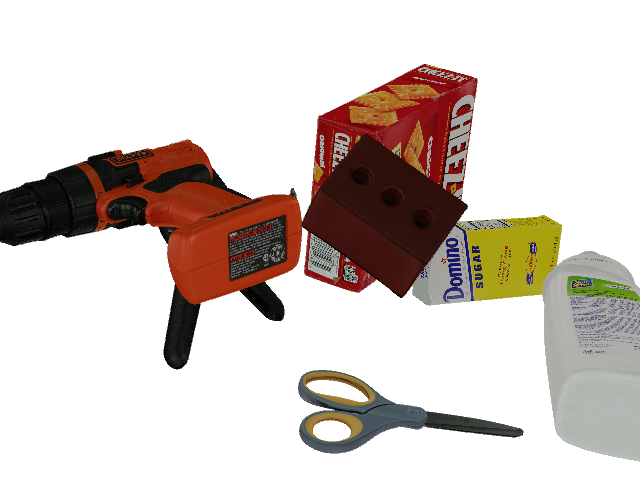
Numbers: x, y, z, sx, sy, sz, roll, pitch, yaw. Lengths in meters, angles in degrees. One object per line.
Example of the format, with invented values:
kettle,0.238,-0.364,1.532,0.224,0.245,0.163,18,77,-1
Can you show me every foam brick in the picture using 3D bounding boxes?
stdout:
foam brick,0.038,-0.015,0.639,0.078,0.053,0.051,35,-27,7

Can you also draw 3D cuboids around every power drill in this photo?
power drill,-0.119,-0.017,0.751,0.184,0.057,0.188,-21,32,-36

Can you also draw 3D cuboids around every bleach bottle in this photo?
bleach bottle,0.223,0.070,0.817,0.102,0.068,0.250,9,23,6

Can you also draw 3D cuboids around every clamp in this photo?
clamp,-0.105,0.006,1.037,0.036,0.210,0.164,-9,1,37

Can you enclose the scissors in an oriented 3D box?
scissors,0.069,0.166,0.931,0.202,0.016,0.096,18,42,13

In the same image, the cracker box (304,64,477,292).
cracker box,0.073,-0.065,1.041,0.072,0.164,0.213,20,30,27

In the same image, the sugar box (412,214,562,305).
sugar box,0.200,0.023,1.280,0.176,0.093,0.048,-6,20,-23
